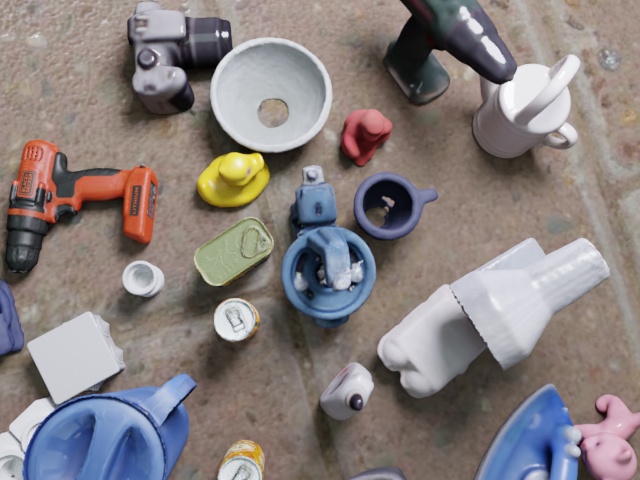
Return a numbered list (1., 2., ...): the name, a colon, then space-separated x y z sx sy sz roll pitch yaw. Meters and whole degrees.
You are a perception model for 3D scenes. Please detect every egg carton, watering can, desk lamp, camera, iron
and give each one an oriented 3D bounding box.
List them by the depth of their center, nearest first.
1. desk lamp: 0.253 0.067 0.730 0.203 0.213 0.118 -31 85 -8
2. iron: 0.282 0.312 0.731 0.118 0.141 0.258 22 80 -1
3. watering can: 0.280 -0.190 0.781 0.173 0.194 0.101 19 80 -1
4. egg carton: 0.158 0.140 0.784 0.150 0.069 0.107 -40 86 -9
5. camera: -0.191 -0.264 0.801 0.137 0.100 0.143 -4 82 -5

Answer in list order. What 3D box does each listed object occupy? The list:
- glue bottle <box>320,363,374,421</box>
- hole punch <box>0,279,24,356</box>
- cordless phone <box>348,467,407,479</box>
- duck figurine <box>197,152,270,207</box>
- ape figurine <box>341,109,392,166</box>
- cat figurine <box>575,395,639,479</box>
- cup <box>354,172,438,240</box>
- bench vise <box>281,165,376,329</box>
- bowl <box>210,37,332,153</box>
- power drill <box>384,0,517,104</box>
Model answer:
1. glue bottle: 0.038 0.193 0.714 0.037 0.173 0.078 38 80 2
2. hole punch: -0.447 0.106 0.729 0.101 0.091 0.108 -19 83 -7
3. cordless phone: 0.094 0.360 0.687 0.094 0.185 0.147 -24 84 -7
4. duck figurine: -0.121 -0.090 0.788 0.104 0.086 0.077 -22 83 -7
5. ape figurine: 0.067 -0.155 0.810 0.078 0.092 0.076 -15 83 -6
6. cat figurine: 0.390 0.272 0.758 0.128 0.117 0.067 -42 86 -9
7. cup: 0.099 -0.043 0.794 0.118 0.095 0.092 -16 83 -7
8. bench vise: -0.004 0.008 0.715 0.121 0.219 0.207 -26 84 -8
9. bowl: -0.069 -0.195 0.814 0.167 0.074 0.167 1 81 -4
10. power drill: 0.158 -0.271 0.776 0.076 0.208 0.229 -35 85 -8
